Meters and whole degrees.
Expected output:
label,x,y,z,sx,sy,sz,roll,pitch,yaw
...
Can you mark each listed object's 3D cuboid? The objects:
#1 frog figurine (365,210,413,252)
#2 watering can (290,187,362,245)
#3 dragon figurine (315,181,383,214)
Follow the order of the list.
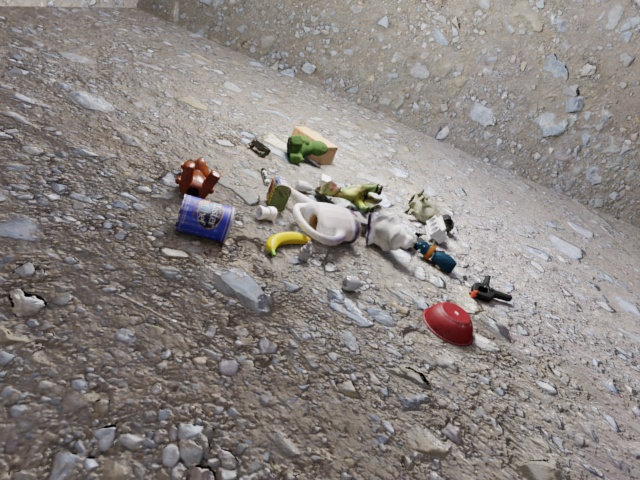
label,x,y,z,sx,sy,sz,roll,pitch,yaw
frog figurine,0.242,-0.026,1.746,0.160,0.138,0.121,11,172,18
watering can,0.005,-0.086,1.709,0.224,0.102,0.355,10,-150,-28
dragon figurine,0.103,-0.178,1.948,0.243,0.122,0.410,15,-177,12
